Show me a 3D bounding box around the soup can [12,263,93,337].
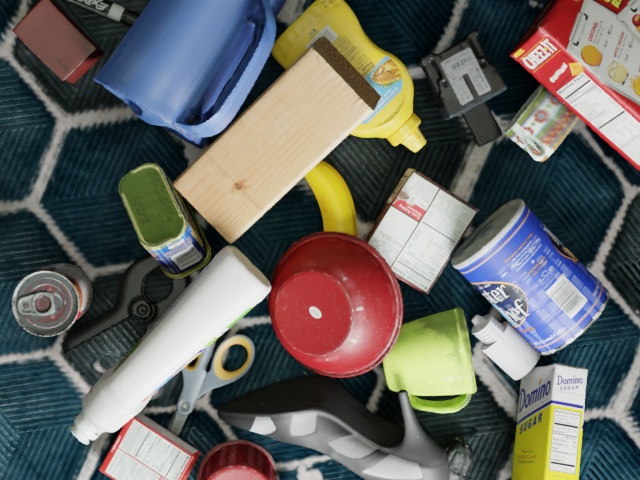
[{"bbox_3d":[-0.281,0.061,1.131,0.068,0.102,0.068,0,94,-3],"label":"soup can"}]

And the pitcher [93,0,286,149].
[{"bbox_3d":[-0.110,-0.222,1.104,0.149,0.145,0.243,32,89,-2],"label":"pitcher"}]

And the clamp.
[{"bbox_3d":[-0.187,0.087,1.169,0.120,0.039,0.171,38,91,-8],"label":"clamp"}]

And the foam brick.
[{"bbox_3d":[-0.279,-0.212,1.138,0.053,0.051,0.078,-44,95,1],"label":"foam brick"}]

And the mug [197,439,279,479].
[{"bbox_3d":[-0.079,0.275,1.166,0.117,0.081,0.093,7,93,-3],"label":"mug"}]

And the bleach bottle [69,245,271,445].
[{"bbox_3d":[-0.162,0.115,1.117,0.251,0.102,0.068,-44,91,1],"label":"bleach bottle"}]

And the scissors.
[{"bbox_3d":[-0.129,0.180,1.189,0.096,0.016,0.202,9,93,1],"label":"scissors"}]

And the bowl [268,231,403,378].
[{"bbox_3d":[0.004,0.073,1.136,0.162,0.055,0.162,4,99,25],"label":"bowl"}]

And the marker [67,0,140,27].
[{"bbox_3d":[-0.243,-0.256,1.152,0.121,0.020,0.020,23,92,-4],"label":"marker"}]

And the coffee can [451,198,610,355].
[{"bbox_3d":[0.227,0.040,1.156,0.103,0.103,0.140,-45,95,1],"label":"coffee can"}]

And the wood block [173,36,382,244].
[{"bbox_3d":[-0.044,-0.105,1.108,0.206,0.090,0.091,-42,97,18],"label":"wood block"}]

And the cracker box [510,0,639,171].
[{"bbox_3d":[0.329,-0.188,1.132,0.213,0.072,0.164,40,61,-4],"label":"cracker box"}]

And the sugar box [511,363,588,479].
[{"bbox_3d":[0.244,0.226,1.150,0.048,0.093,0.176,9,75,-11],"label":"sugar box"}]

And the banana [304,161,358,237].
[{"bbox_3d":[0.009,-0.005,1.177,0.070,0.037,0.198,-8,93,21],"label":"banana"}]

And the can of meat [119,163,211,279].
[{"bbox_3d":[-0.164,-0.021,1.121,0.057,0.084,0.102,-27,66,-1],"label":"can of meat"}]

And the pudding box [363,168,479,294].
[{"bbox_3d":[0.108,-0.010,1.179,0.090,0.039,0.113,32,93,-5],"label":"pudding box"}]

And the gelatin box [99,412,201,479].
[{"bbox_3d":[-0.186,0.243,1.174,0.089,0.030,0.073,30,96,9],"label":"gelatin box"}]

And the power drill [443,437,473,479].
[{"bbox_3d":[0.179,0.337,1.199,0.187,0.057,0.184,27,90,-3],"label":"power drill"}]

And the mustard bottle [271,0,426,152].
[{"bbox_3d":[0.044,-0.169,1.153,0.096,0.058,0.191,-44,95,3],"label":"mustard bottle"}]
